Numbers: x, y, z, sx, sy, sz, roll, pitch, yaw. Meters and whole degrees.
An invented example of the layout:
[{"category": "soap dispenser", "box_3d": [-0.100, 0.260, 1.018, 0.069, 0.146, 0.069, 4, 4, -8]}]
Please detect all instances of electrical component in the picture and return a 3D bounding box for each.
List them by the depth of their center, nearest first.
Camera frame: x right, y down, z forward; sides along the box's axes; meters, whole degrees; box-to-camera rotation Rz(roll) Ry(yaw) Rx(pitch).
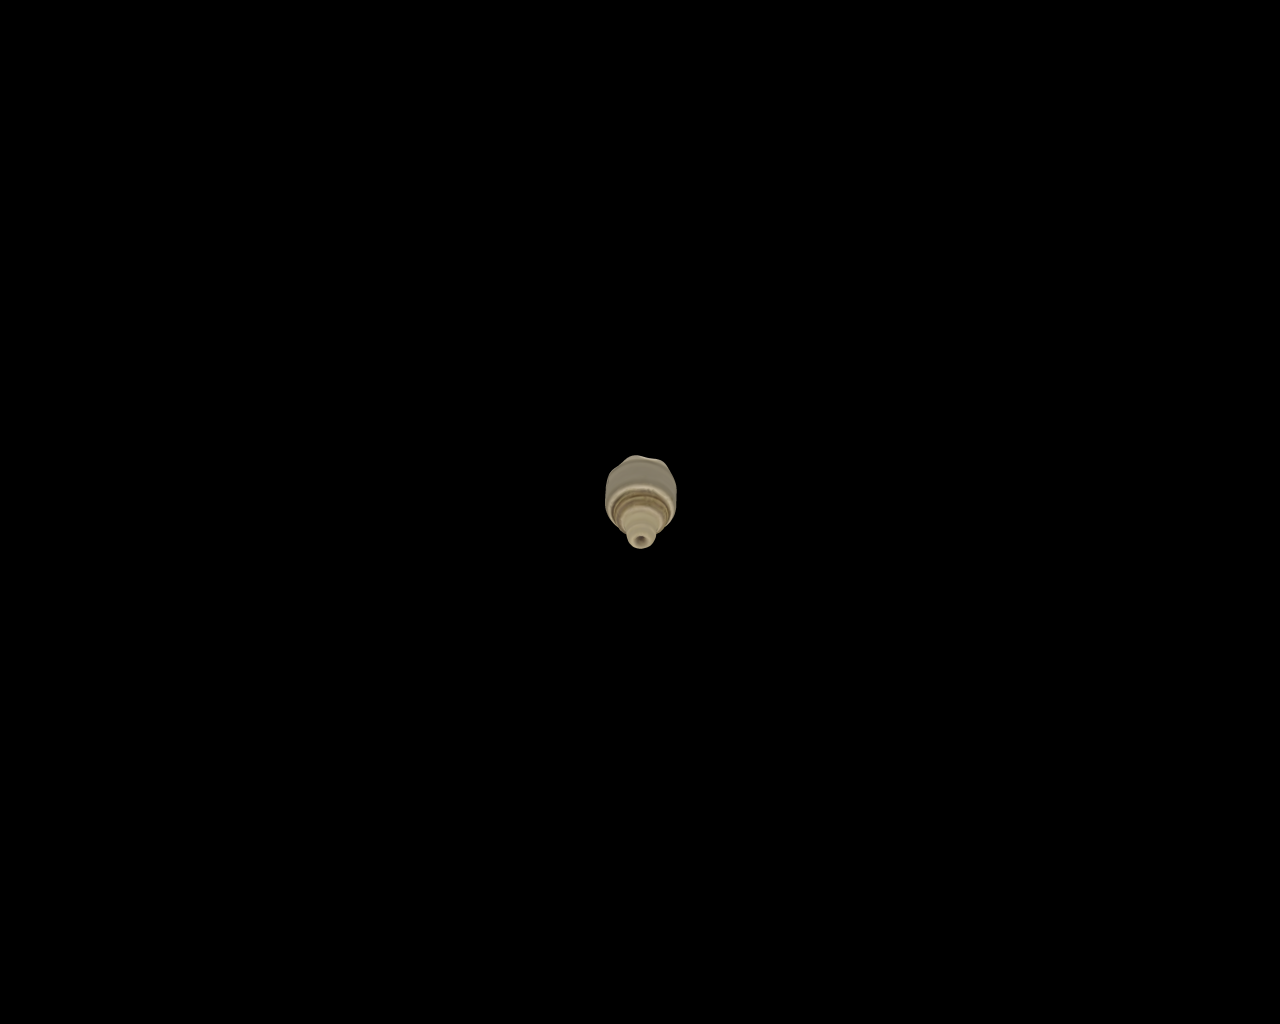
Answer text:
[{"category": "electrical component", "box_3d": [0.001, -0.003, 0.650, 0.043, 0.043, 0.062, 0, 41, 0]}]
